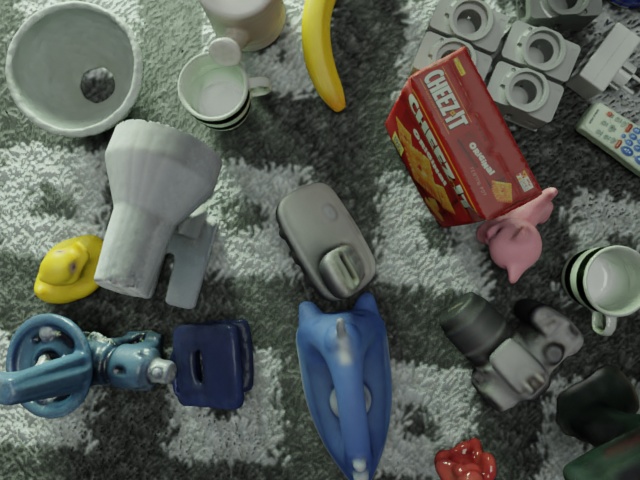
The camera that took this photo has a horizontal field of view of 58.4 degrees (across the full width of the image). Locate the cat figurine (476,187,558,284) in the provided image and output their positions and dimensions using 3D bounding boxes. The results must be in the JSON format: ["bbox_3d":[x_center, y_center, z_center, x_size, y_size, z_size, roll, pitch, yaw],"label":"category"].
[{"bbox_3d":[0.247,-0.013,0.702,0.067,0.117,0.128,36,90,1],"label":"cat figurine"}]

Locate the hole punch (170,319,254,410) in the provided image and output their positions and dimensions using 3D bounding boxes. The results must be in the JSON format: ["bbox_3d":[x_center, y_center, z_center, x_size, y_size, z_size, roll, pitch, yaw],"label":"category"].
[{"bbox_3d":[-0.138,0.157,0.715,0.101,0.091,0.109,-5,90,0],"label":"hole punch"}]

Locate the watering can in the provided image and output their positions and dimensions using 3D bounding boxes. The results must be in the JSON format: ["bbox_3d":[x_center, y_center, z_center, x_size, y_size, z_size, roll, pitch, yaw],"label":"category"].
[{"bbox_3d":[-0.095,-0.292,0.665,0.101,0.194,0.173,-15,90,0],"label":"watering can"}]

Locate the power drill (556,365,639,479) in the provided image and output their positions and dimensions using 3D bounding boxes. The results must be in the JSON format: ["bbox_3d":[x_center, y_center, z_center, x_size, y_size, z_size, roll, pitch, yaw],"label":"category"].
[{"bbox_3d":[0.369,0.212,0.656,0.229,0.208,0.075,-33,89,0],"label":"power drill"}]

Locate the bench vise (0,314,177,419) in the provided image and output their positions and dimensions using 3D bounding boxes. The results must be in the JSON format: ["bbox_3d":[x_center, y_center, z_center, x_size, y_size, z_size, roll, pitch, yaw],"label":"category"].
[{"bbox_3d":[-0.280,0.138,0.651,0.207,0.219,0.121,-14,89,0],"label":"bench vise"}]

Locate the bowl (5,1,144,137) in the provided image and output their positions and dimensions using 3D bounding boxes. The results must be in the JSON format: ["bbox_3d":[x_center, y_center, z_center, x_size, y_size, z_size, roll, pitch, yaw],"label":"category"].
[{"bbox_3d":[-0.297,-0.207,0.725,0.167,0.074,0.167,0,90,0],"label":"bowl"}]

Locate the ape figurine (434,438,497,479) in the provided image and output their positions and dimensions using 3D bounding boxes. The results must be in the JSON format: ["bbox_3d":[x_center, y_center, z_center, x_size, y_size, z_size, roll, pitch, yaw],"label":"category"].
[{"bbox_3d":[0.183,0.294,0.714,0.078,0.092,0.076,18,90,0],"label":"ape figurine"}]

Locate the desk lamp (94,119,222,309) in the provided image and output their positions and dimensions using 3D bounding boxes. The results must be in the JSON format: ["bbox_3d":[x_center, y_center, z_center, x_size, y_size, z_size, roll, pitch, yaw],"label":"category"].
[{"bbox_3d":[-0.182,-0.017,0.654,0.118,0.213,0.203,14,90,1],"label":"desk lamp"}]

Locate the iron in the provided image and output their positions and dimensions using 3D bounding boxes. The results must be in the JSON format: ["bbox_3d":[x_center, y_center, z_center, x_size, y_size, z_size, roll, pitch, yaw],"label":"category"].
[{"bbox_3d":[0.038,0.200,0.689,0.118,0.141,0.258,-9,90,0],"label":"iron"}]

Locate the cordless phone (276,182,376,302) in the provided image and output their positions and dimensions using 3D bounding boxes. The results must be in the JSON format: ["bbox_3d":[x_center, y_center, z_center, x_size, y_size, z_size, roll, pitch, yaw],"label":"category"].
[{"bbox_3d":[0.006,0.002,0.668,0.094,0.185,0.147,-33,89,0],"label":"cordless phone"}]

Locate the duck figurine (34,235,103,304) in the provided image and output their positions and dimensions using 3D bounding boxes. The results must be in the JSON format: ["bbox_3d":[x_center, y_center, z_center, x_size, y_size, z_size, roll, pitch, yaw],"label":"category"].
[{"bbox_3d":[-0.321,0.038,0.718,0.104,0.086,0.077,-41,90,0],"label":"duck figurine"}]

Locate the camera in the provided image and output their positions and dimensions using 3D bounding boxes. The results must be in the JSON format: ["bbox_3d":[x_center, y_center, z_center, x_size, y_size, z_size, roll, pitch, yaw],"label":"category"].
[{"bbox_3d":[0.229,0.121,0.710,0.143,0.101,0.137,-44,90,0],"label":"camera"}]
